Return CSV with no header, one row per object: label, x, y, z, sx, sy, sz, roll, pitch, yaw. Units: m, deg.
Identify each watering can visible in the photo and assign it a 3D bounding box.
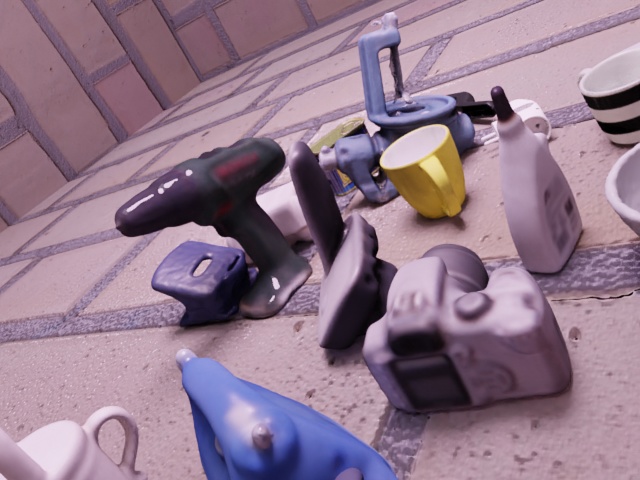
watering can,-0.224,0.197,0.443,0.100,0.194,0.173,-14,30,31

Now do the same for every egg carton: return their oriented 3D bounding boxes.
egg carton,-0.066,-0.026,0.840,0.150,0.069,0.107,-22,26,17

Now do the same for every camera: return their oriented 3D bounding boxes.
camera,0.112,0.052,0.462,0.142,0.101,0.137,-16,28,28

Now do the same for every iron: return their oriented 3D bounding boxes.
iron,-0.059,0.141,0.432,0.119,0.142,0.257,-40,27,-20

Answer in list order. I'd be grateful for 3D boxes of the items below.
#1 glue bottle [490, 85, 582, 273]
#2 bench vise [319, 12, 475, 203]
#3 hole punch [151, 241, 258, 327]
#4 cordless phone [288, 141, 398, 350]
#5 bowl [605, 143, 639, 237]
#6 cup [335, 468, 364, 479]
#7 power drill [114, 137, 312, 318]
glue bottle,0.183,-0.058,0.504,0.037,0.173,0.078,0,39,48
bench vise,0.087,-0.170,0.765,0.207,0.220,0.121,-36,25,-12
hole punch,-0.152,0.049,0.766,0.100,0.091,0.109,-14,29,30
cordless phone,0.005,0.002,0.571,0.094,0.185,0.147,-25,25,12
bowl,0.314,-0.032,0.432,0.167,0.075,0.167,-24,25,13
cup,0.031,0.190,0.297,0.091,0.095,0.117,-24,25,12
power drill,-0.104,-0.012,0.690,0.075,0.209,0.230,-3,36,44
